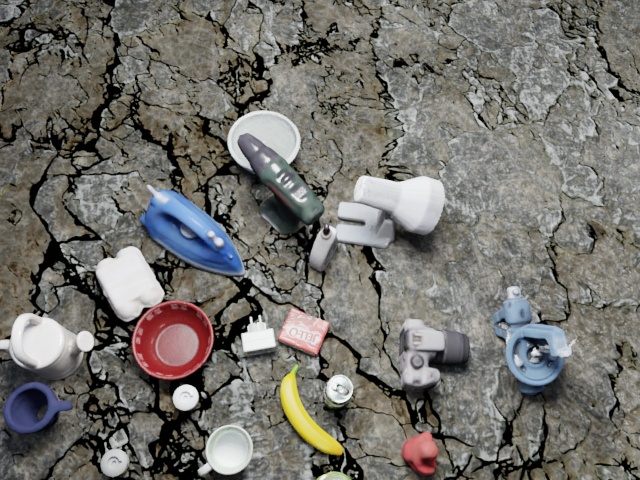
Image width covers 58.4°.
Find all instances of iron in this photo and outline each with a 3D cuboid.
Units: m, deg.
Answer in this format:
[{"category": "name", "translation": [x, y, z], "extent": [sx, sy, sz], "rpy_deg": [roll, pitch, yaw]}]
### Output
[{"category": "iron", "translation": [-0.265, -0.022, 1.217], "extent": [0.258, 0.141, 0.119], "rpy_deg": [34, 69, 11]}]

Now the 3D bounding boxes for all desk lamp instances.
[{"category": "desk lamp", "translation": [0.143, -0.063, 1.219], "extent": [0.203, 0.213, 0.118], "rpy_deg": [6, 67, 0]}]

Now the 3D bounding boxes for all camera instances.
[{"category": "camera", "translation": [0.233, 0.232, 1.162], "extent": [0.137, 0.101, 0.143], "rpy_deg": [3, 67, -2]}]

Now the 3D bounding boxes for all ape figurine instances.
[{"category": "ape figurine", "translation": [0.199, 0.404, 1.092], "extent": [0.076, 0.092, 0.078], "rpy_deg": [20, 67, 6]}]

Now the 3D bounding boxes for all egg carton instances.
[{"category": "egg carton", "translation": [-0.400, 0.092, 1.200], "extent": [0.107, 0.069, 0.150], "rpy_deg": [-32, 72, -15]}]

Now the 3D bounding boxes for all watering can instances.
[{"category": "watering can", "translation": [-0.520, 0.195, 1.082], "extent": [0.173, 0.194, 0.101], "rpy_deg": [-22, 70, -12]}]

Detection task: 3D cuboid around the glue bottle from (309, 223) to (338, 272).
[{"category": "glue bottle", "translation": [0.011, 0.004, 1.205], "extent": [0.037, 0.173, 0.078], "rpy_deg": [29, 69, 9]}]

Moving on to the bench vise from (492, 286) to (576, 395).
[{"category": "bench vise", "translation": [0.408, 0.190, 1.125], "extent": [0.121, 0.220, 0.207], "rpy_deg": [-26, 71, -13]}]

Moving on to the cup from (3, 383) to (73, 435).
[{"category": "cup", "translation": [-0.518, 0.321, 1.083], "extent": [0.118, 0.095, 0.091], "rpy_deg": [-3, 67, -5]}]

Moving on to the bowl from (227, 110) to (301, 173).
[{"category": "bowl", "translation": [-0.130, -0.216, 1.343], "extent": [0.167, 0.075, 0.167], "rpy_deg": [1, 67, -3]}]

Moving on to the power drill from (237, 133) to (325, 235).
[{"category": "power drill", "translation": [-0.088, -0.103, 1.226], "extent": [0.229, 0.208, 0.076], "rpy_deg": [42, 71, 14]}]
